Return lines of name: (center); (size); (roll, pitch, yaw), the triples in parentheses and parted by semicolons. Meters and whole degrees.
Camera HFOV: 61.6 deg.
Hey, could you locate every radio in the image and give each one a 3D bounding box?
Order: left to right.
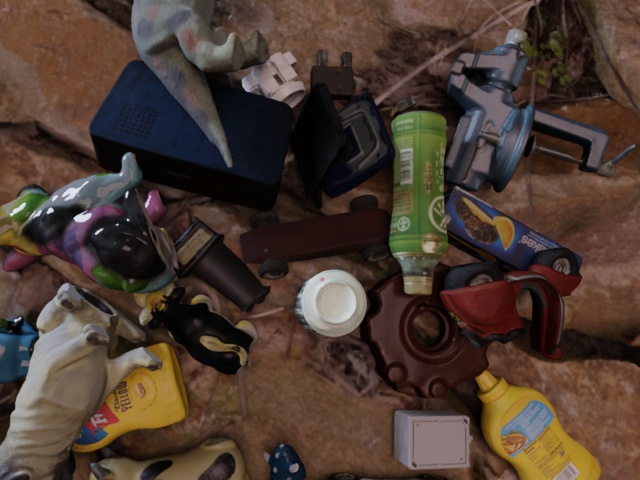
radio: (-0.152, -0.132, 0.677); (0.230, 0.073, 0.131); (15, 62, -5)

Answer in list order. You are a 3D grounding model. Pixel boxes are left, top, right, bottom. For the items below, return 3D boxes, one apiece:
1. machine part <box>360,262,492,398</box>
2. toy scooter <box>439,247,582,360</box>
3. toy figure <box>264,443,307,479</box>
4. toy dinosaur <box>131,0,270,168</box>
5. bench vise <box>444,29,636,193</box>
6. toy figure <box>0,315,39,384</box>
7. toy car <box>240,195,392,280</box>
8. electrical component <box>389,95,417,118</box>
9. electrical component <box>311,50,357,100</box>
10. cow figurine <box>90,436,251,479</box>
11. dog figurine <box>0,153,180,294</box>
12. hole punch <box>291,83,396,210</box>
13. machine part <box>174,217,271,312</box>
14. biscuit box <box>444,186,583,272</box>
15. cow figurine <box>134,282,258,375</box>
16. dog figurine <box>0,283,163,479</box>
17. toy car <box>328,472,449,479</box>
machine part: (0.141, 0.114, 0.699); (0.179, 0.056, 0.179); (1, 80, -7)
toy scooter: (0.238, 0.086, 0.654); (0.184, 0.075, 0.135); (-8, 89, -9)
toy figure: (-0.045, 0.322, 0.645); (0.064, 0.057, 0.154); (6, 84, 17)
toy dinosaur: (-0.161, -0.280, 0.650); (0.192, 0.131, 0.405); (1, 70, 18)
bench vise: (0.276, -0.152, 0.712); (0.241, 0.129, 0.223); (20, 85, 7)
toy figure: (-0.403, 0.126, 0.617); (0.180, 0.089, 0.082); (4, 74, -4)
toy car: (-0.001, -0.002, 0.700); (0.202, 0.053, 0.089); (-11, 68, -7)
electrical component: (0.130, -0.145, 0.740); (0.078, 0.045, 0.102); (1, 82, -5)
electrical component: (0.019, -0.218, 0.749); (0.063, 0.021, 0.094); (2, 81, -7)
cow figurine: (-0.182, 0.287, 0.623); (0.195, 0.085, 0.127); (-19, 90, -7)
dog figurine: (-0.289, 0.002, 0.626); (0.219, 0.108, 0.192); (-20, 61, 1)
hole punch: (0.025, -0.123, 0.686); (0.092, 0.115, 0.142); (-4, 62, -31)
machine part: (-0.129, 0.038, 0.689); (0.139, 0.039, 0.084); (37, 71, 2)
biscuit box: (0.246, 0.005, 0.723); (0.203, 0.063, 0.059); (28, 81, -2)
cow figurine: (-0.157, 0.101, 0.646); (0.167, 0.098, 0.068); (31, 86, -2)
dog figurine: (-0.289, 0.157, 0.578); (0.190, 0.173, 0.121); (-51, 124, -6)
toy car: (0.087, 0.331, 0.661); (0.202, 0.056, 0.073); (4, 81, -6)
